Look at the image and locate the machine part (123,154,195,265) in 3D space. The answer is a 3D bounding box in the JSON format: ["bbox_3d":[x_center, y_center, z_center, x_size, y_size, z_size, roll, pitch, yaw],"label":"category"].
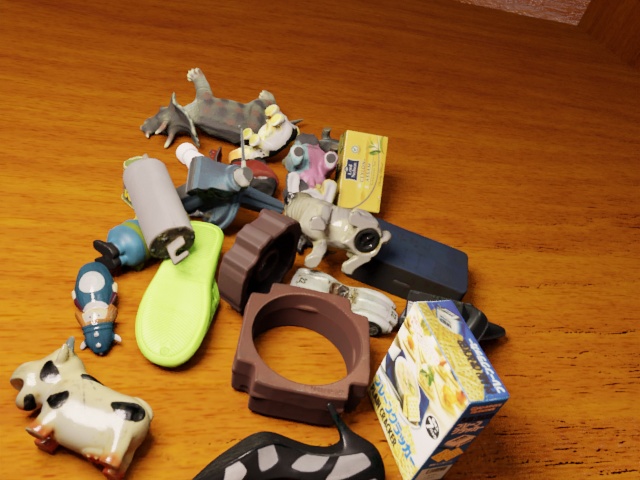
[{"bbox_3d":[-0.269,-0.054,0.891,0.079,0.079,0.243,-11,54,-30],"label":"machine part"}]

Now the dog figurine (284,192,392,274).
[{"bbox_3d":[0.026,-0.036,1.007,0.172,0.121,0.191,11,24,-17],"label":"dog figurine"}]

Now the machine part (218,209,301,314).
[{"bbox_3d":[-0.101,0.036,0.900,0.056,0.179,0.179,28,41,18],"label":"machine part"}]

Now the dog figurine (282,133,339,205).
[{"bbox_3d":[-0.033,-0.143,1.191,0.108,0.191,0.219,5,7,-11],"label":"dog figurine"}]

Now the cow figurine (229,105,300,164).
[{"bbox_3d":[-0.129,-0.217,1.229,0.098,0.167,0.068,38,14,-47],"label":"cow figurine"}]

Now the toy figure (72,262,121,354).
[{"bbox_3d":[-0.344,0.102,0.821,0.064,0.057,0.155,-30,50,5],"label":"toy figure"}]

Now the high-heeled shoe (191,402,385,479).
[{"bbox_3d":[-0.038,0.316,0.697,0.249,0.086,0.145,-23,85,-16],"label":"high-heeled shoe"}]

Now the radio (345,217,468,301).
[{"bbox_3d":[0.174,0.047,1.062,0.230,0.073,0.131,22,39,4],"label":"radio"}]

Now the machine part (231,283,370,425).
[{"bbox_3d":[-0.028,0.173,0.830,0.201,0.087,0.201,14,40,-7],"label":"machine part"}]

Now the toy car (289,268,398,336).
[{"bbox_3d":[0.042,0.108,0.952,0.202,0.056,0.073,19,39,2],"label":"toy car"}]

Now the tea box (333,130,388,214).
[{"bbox_3d":[0.086,-0.145,1.178,0.098,0.169,0.068,6,-1,-12],"label":"tea box"}]

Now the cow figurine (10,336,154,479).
[{"bbox_3d":[-0.308,0.207,0.689,0.195,0.085,0.127,21,45,8],"label":"cow figurine"}]

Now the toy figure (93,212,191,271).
[{"bbox_3d":[-0.304,-0.004,0.939,0.089,0.082,0.180,38,38,7],"label":"toy figure"}]

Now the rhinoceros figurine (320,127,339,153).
[{"bbox_3d":[0.056,-0.194,1.276,0.191,0.111,0.073,28,56,31],"label":"rhinoceros figurine"}]

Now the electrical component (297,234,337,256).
[{"bbox_3d":[-0.003,-0.004,1.080,0.078,0.045,0.102,-7,34,15],"label":"electrical component"}]

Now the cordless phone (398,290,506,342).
[{"bbox_3d":[0.245,0.147,0.973,0.147,0.088,0.184,10,0,43],"label":"cordless phone"}]

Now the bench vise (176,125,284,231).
[{"bbox_3d":[-0.155,-0.083,1.016,0.240,0.224,0.129,19,55,-40],"label":"bench vise"}]

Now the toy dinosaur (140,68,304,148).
[{"bbox_3d":[-0.209,-0.283,1.277,0.405,0.131,0.192,6,53,-21],"label":"toy dinosaur"}]

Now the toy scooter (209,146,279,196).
[{"bbox_3d":[-0.183,-0.147,1.151,0.184,0.075,0.135,-1,47,-16],"label":"toy scooter"}]
